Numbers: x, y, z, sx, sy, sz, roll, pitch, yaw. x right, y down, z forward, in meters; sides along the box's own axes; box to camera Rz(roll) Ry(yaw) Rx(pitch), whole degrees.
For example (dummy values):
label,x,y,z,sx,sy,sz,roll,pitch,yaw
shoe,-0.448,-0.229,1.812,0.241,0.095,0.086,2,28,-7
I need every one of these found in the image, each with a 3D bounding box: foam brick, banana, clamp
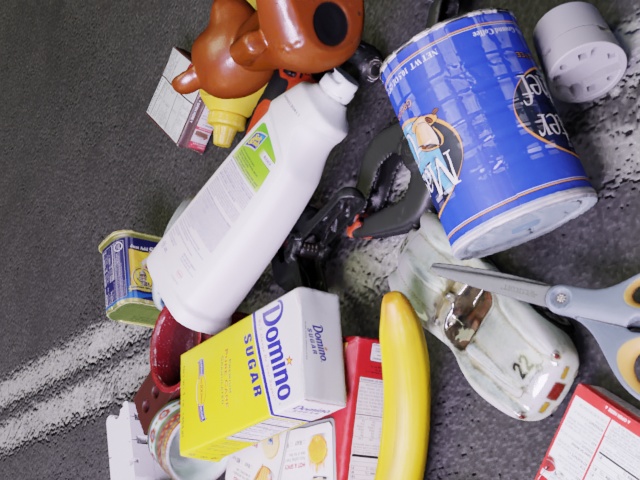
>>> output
label,x,y,z,sx,sy,sz,roll,pitch,yaw
foam brick,-0.146,0.157,1.086,0.078,0.051,0.053,-55,40,26
banana,0.058,0.133,0.774,0.037,0.069,0.198,7,94,21
clamp,0.083,-0.082,0.861,0.210,0.036,0.164,-46,53,38
clamp,-0.006,0.001,0.929,0.120,0.039,0.172,-67,23,6

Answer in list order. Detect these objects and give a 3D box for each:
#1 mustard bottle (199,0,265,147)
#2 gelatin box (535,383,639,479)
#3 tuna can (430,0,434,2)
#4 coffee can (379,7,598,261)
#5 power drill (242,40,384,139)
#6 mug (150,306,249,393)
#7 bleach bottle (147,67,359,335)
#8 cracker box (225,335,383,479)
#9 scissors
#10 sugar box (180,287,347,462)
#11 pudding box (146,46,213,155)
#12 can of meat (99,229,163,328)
label,x,y,z,sx,sy,sz,roll,pitch,yaw
mustard bottle,-0.084,-0.192,1.118,0.096,0.058,0.191,5,82,48
gelatin box,0.177,0.146,0.664,0.073,0.030,0.089,35,107,52
tuna can,0.080,-0.226,0.879,0.034,0.086,0.086,-62,37,20
coffee can,0.113,-0.070,0.725,0.103,0.102,0.140,-34,72,44
power drill,-0.023,-0.114,1.011,0.185,0.057,0.188,32,102,53
mug,-0.113,0.105,1.032,0.117,0.081,0.093,-2,77,54
bleach bottle,-0.049,-0.040,0.930,0.251,0.068,0.103,-50,48,18
cracker box,-0.006,0.185,0.868,0.164,0.072,0.213,-6,74,54
scissors,0.159,0.057,0.668,0.202,0.016,0.096,-4,74,31
sugar box,-0.051,0.110,0.849,0.177,0.048,0.093,-35,50,46
pudding box,-0.151,-0.161,1.217,0.114,0.039,0.090,45,115,53
can of meat,-0.180,0.044,1.132,0.058,0.101,0.084,-36,53,41
